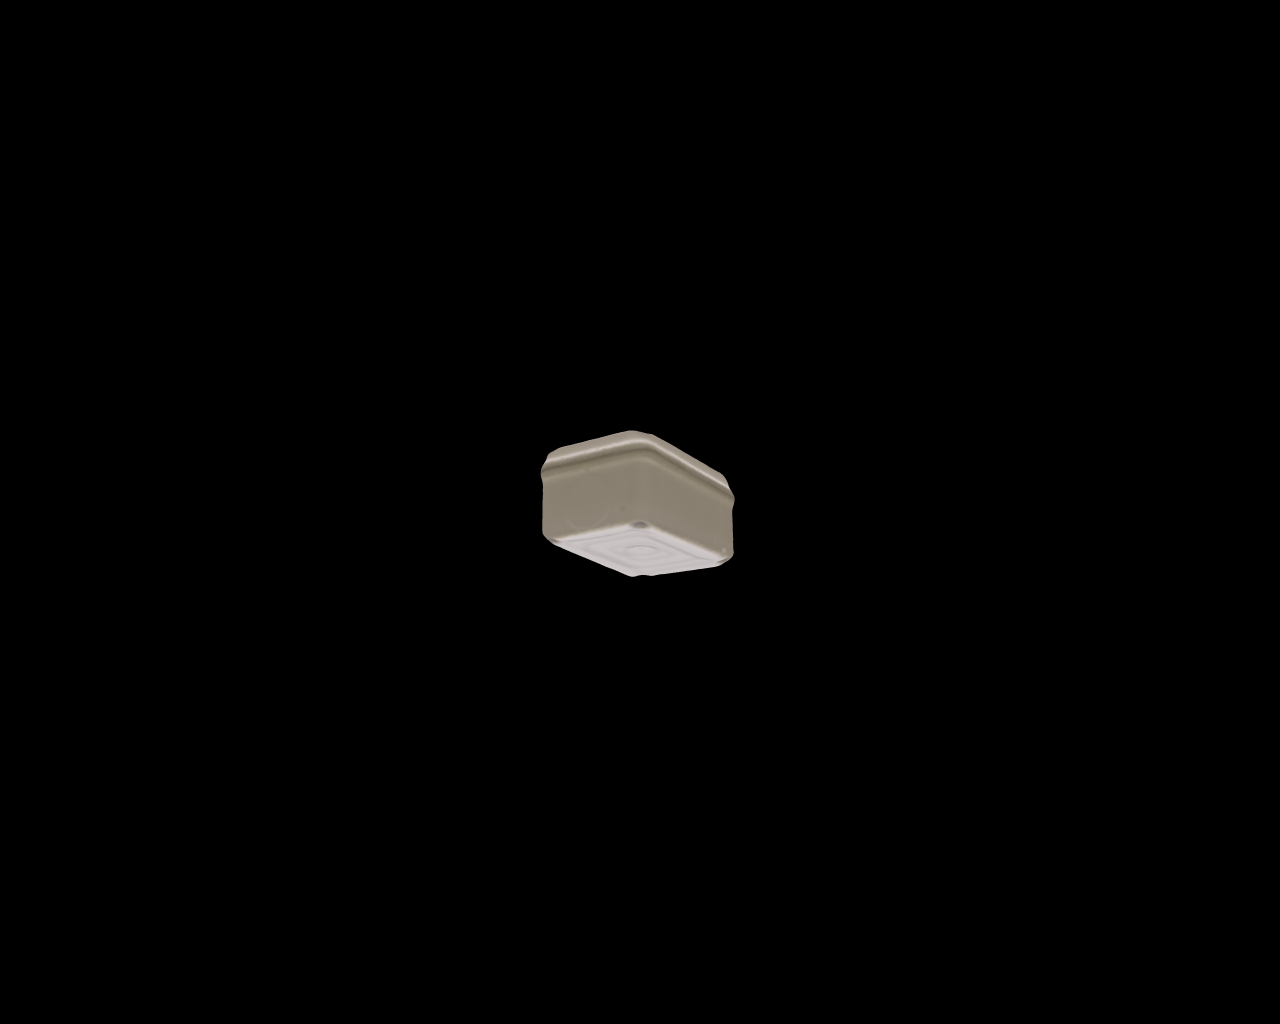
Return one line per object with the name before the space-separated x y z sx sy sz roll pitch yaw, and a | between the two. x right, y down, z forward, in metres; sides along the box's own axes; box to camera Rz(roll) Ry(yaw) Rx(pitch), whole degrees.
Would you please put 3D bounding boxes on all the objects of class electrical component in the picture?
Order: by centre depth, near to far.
electrical component | 0.001 -0.003 0.650 0.078 0.057 0.113 -11 -21 30
